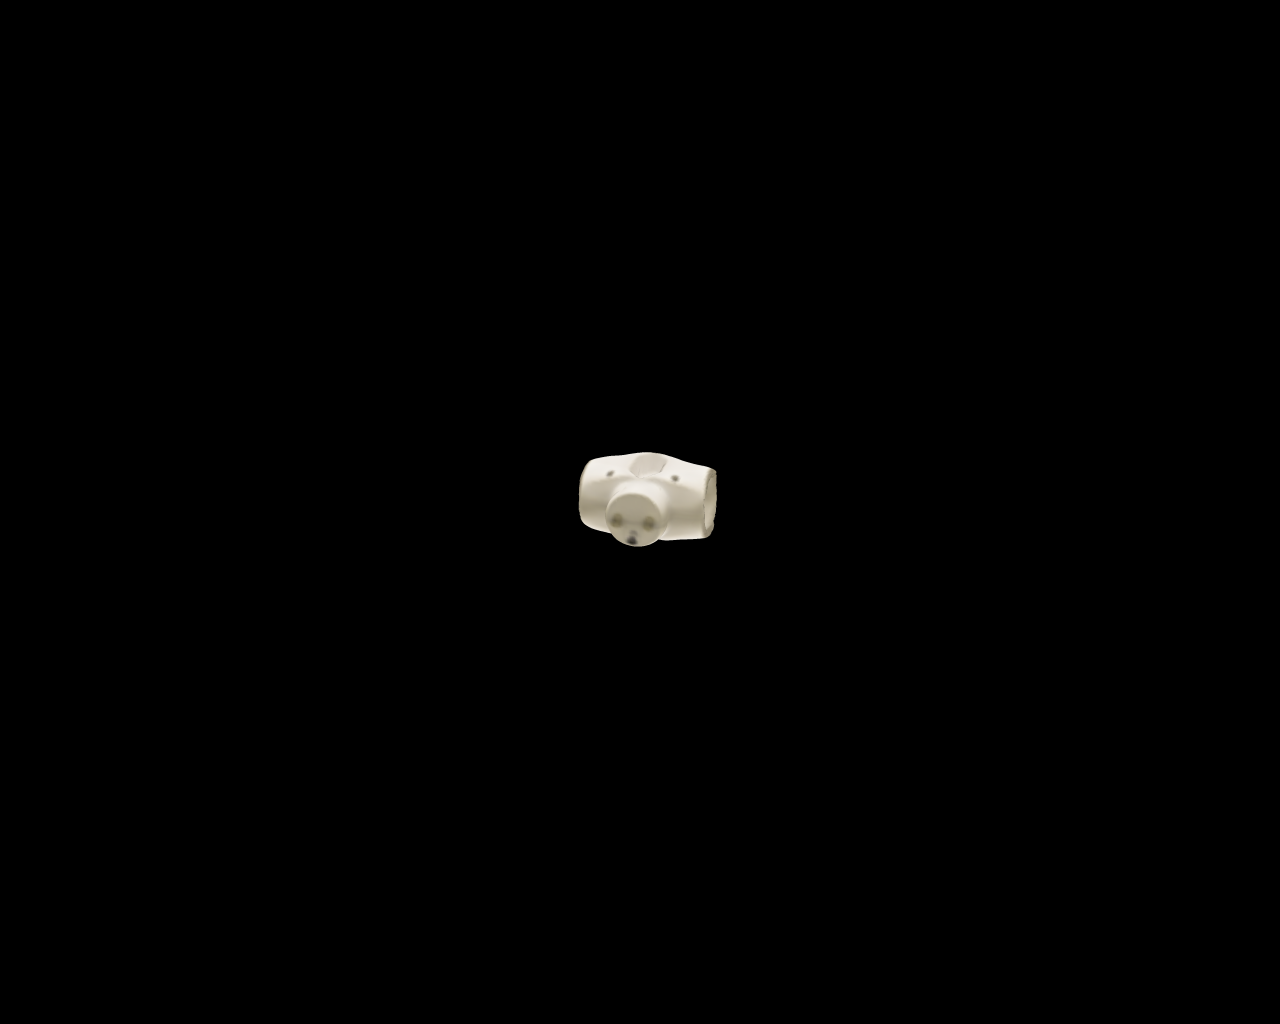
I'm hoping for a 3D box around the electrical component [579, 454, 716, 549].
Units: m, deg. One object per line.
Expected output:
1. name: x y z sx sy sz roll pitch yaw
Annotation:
1. electrical component: 0.001 -0.003 0.650 0.077 0.043 0.079 6 24 14
